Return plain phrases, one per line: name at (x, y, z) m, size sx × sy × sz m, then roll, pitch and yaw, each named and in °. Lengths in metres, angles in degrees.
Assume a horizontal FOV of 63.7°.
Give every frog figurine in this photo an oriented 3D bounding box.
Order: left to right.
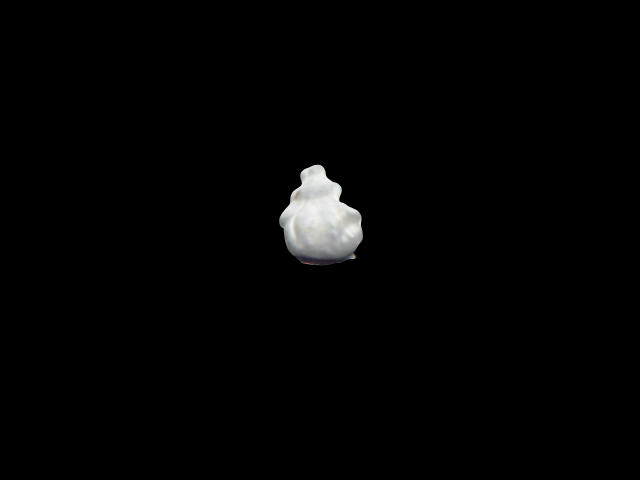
frog figurine at (0.003, -0.043, 0.850) m, size 0.137 × 0.158 × 0.124 m, roll 5°, pitch 11°, yaw 23°
